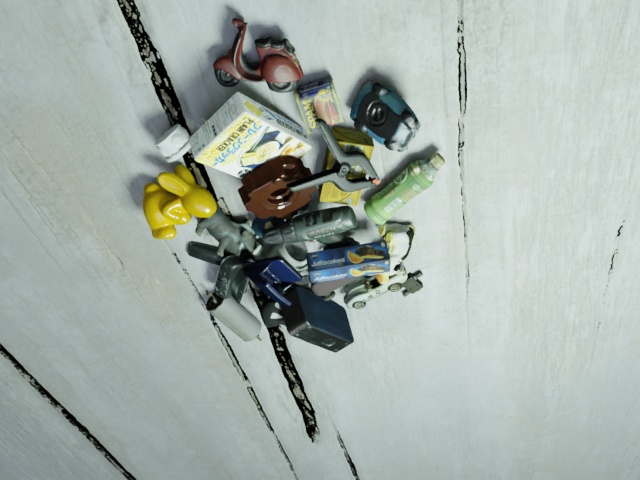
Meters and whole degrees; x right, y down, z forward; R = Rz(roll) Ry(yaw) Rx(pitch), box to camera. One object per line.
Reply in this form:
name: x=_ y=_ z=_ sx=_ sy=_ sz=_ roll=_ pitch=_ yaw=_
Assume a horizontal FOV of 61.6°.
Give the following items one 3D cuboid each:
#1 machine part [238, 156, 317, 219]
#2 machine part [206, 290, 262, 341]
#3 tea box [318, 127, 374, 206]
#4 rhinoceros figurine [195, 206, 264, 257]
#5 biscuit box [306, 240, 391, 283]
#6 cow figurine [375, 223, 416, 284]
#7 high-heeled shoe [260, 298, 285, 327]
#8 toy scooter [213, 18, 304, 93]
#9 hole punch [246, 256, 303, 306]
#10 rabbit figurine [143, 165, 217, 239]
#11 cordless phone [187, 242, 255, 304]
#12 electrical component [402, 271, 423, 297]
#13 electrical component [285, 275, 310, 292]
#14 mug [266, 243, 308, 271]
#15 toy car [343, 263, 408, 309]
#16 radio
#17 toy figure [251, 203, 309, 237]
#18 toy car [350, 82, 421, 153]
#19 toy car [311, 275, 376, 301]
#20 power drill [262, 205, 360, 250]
machine part: x=-0.095 y=-0.113 z=1.224 sx=0.179 sy=0.056 sz=0.179 roll=-18 pitch=155 yaw=-9
machine part: x=-0.250 y=0.221 z=1.564 sx=0.079 sy=0.079 sz=0.243 roll=-28 pitch=125 yaw=21
tea box: x=0.058 y=-0.167 z=1.244 sx=0.098 sy=0.068 sz=0.169 roll=8 pitch=131 yaw=-9
rhinoceros figurine: x=-0.228 y=-0.019 z=1.368 sx=0.112 sy=0.073 sz=0.190 roll=-41 pitch=119 yaw=16
biscuit box: x=0.070 y=0.054 z=1.319 sx=0.203 sy=0.063 sz=0.059 roll=-9 pitch=145 yaw=0
cow figurine: x=0.196 y=0.036 z=1.411 sx=0.098 sy=0.068 sz=0.167 roll=-7 pitch=123 yaw=-24
high-heeled shoe: x=-0.084 y=0.243 z=1.541 sx=0.086 sy=0.145 sz=0.248 roll=-27 pitch=124 yaw=22
toy scooter: x=-0.123 y=-0.367 z=1.068 sx=0.184 sy=0.075 sz=0.135 roll=5 pitch=129 yaw=0
hole punch: x=-0.125 y=0.110 z=1.384 sx=0.116 sy=0.092 sz=0.142 roll=-8 pitch=142 yaw=40
rabbit figurine: x=-0.323 y=-0.094 z=1.269 sx=0.173 sy=0.122 sz=0.162 roll=-2 pitch=111 yaw=26
cordless phone: x=-0.278 y=0.082 z=1.457 sx=0.184 sy=0.089 sz=0.146 roll=20 pitch=129 yaw=-3
electrical component: x=0.262 y=0.125 z=1.528 sx=0.094 sy=0.021 sz=0.063 roll=-38 pitch=122 yaw=26
electrical component: x=-0.089 y=0.104 z=1.486 sx=0.119 sy=0.048 sz=0.074 roll=-13 pitch=130 yaw=9
mug: x=-0.087 y=0.047 z=1.424 sx=0.109 sy=0.081 sz=0.107 roll=32 pitch=136 yaw=-32
toy car: x=0.150 y=0.126 z=1.493 sx=0.202 sy=0.073 sz=0.056 roll=-29 pitch=129 yaw=21
radio: x=-0.006 y=0.226 z=1.506 sx=0.073 sy=0.131 sz=0.229 roll=-37 pitch=138 yaw=24
toy figure: x=-0.099 y=-0.061 z=1.333 sx=0.154 sy=0.064 sz=0.057 roll=-31 pitch=136 yaw=18
toy car: x=0.152 y=-0.260 z=1.140 sx=0.103 sy=0.162 sz=0.109 roll=-17 pitch=141 yaw=-51
toy car: x=0.067 y=0.094 z=1.476 sx=0.202 sy=0.053 sz=0.089 roll=-29 pitch=111 yaw=14
power drill: x=-0.003 y=-0.004 z=1.342 sx=0.232 sy=0.086 sz=0.207 roll=-19 pitch=141 yaw=18
